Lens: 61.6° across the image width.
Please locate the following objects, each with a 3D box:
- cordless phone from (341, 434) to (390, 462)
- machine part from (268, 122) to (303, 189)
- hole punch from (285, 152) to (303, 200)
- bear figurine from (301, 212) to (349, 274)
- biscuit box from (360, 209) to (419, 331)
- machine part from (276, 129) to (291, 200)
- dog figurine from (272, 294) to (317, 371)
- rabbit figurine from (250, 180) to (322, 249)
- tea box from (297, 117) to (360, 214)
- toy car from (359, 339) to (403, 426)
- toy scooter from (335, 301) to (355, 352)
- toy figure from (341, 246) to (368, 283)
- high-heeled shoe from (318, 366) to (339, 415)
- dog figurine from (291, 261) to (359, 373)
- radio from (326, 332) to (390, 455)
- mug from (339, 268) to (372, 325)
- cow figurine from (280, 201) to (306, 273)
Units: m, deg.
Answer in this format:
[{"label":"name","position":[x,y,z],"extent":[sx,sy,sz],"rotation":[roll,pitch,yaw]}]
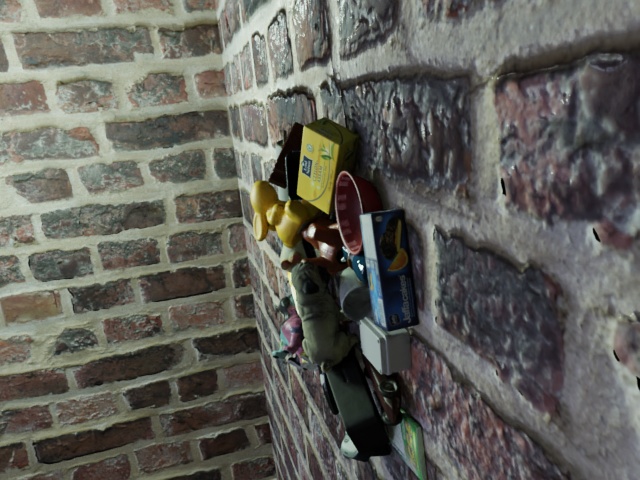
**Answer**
[{"label":"cordless phone","position":[0.088,0.392,1.212],"extent":[0.146,0.089,0.184],"rotation":[127,136,-71]},{"label":"machine part","position":[-0.075,-0.211,1.367],"extent":[0.179,0.056,0.179],"rotation":[-63,7,13]},{"label":"hole punch","position":[-0.017,-0.151,1.226],"extent":[0.092,0.116,0.142],"rotation":[-79,-13,-80]},{"label":"bear figurine","position":[0.001,-0.003,1.223],"extent":[0.196,0.132,0.120],"rotation":[-135,54,-58]},{"label":"biscuit box","position":[0.118,0.050,0.916],"extent":[0.059,0.063,0.202],"rotation":[-174,75,-75]},{"label":"machine part","position":[-0.083,-0.196,1.527],"extent":[0.079,0.079,0.242],"rotation":[-123,26,-58]},{"label":"dog figurine","position":[-0.051,0.268,1.645],"extent":[0.108,0.191,0.219],"rotation":[-43,26,56]},{"label":"rabbit figurine","position":[-0.102,-0.071,1.319],"extent":[0.173,0.122,0.162],"rotation":[40,130,7]},{"label":"tea box","position":[0.014,-0.150,1.096],"extent":[0.098,0.068,0.169],"rotation":[32,137,28]},{"label":"toy car","position":[0.123,0.272,1.052],"extent":[0.202,0.053,0.089],"rotation":[-117,18,-63]},{"label":"toy scooter","position":[0.047,0.232,1.290],"extent":[0.135,0.075,0.184],"rotation":[124,140,-70]},{"label":"toy figure","position":[0.082,0.041,1.062],"extent":[0.057,0.064,0.155],"rotation":[46,-177,-21]},{"label":"high-heeled shoe","position":[0.012,0.332,1.424],"extent":[0.145,0.086,0.248],"rotation":[-28,53,56]},{"label":"dog figurine","position":[-0.008,0.156,1.097],"extent":[0.172,0.121,0.190],"rotation":[-106,-8,-45]},{"label":"radio","position":[0.069,0.322,1.135],"extent":[0.230,0.073,0.130],"rotation":[-111,-1,-48]},{"label":"mug","position":[0.078,0.111,1.099],"extent":[0.107,0.081,0.109],"rotation":[-103,2,-59]},{"label":"cow figurine","position":[-0.059,-0.007,1.432],"extent":[0.127,0.085,0.194],"rotation":[153,126,-80]}]
